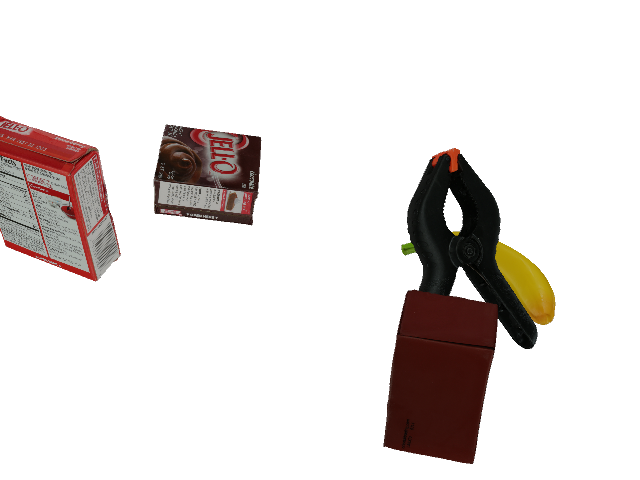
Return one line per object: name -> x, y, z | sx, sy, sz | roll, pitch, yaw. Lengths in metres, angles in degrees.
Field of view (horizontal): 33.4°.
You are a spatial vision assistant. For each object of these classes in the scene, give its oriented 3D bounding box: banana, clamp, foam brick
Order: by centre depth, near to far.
foam brick -> 0.066, 0.075, 0.592 | 0.053, 0.078, 0.051 | 10, 29, 8
clamp -> 0.100, 0.017, 0.835 | 0.120, 0.171, 0.039 | -16, -1, -30
banana -> 0.169, 0.030, 1.047 | 0.069, 0.037, 0.198 | -37, 37, -22

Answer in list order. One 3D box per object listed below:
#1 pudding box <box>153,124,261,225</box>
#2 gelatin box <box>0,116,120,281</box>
pudding box -> -0.100, -0.060, 0.952 | 0.090, 0.039, 0.113 | 6, 33, -5
gelatin box -> -0.163, -0.025, 0.643 | 0.073, 0.089, 0.030 | 18, 47, 21
